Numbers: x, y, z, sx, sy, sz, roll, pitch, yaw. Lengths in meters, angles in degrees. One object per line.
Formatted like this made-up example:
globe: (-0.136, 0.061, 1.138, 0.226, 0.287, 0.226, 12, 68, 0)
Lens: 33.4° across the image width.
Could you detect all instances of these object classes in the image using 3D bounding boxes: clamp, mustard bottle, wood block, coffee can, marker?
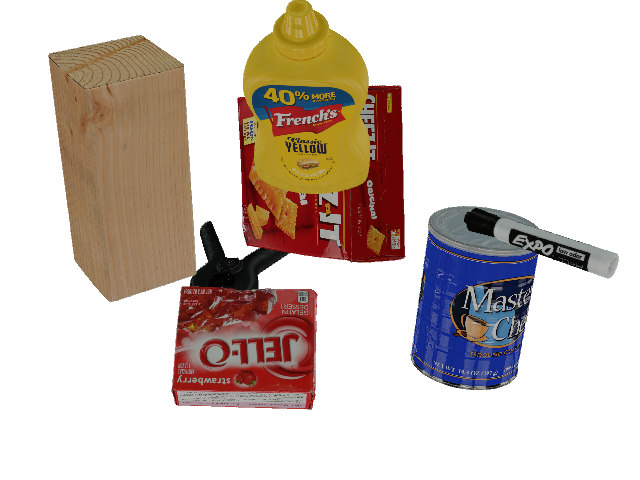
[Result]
clamp: (-0.095, 0.036, 1.255, 0.120, 0.039, 0.171, -2, 40, 9)
mustard bottle: (-0.010, -0.113, 0.833, 0.096, 0.058, 0.191, 4, -33, 6)
wood block: (-0.173, -0.063, 0.945, 0.090, 0.206, 0.090, -18, 36, -27)
coffee can: (0.142, 0.051, 0.984, 0.103, 0.140, 0.103, 5, 23, -2)
marker: (0.159, 0.000, 0.783, 0.121, 0.020, 0.020, 21, 12, 34)

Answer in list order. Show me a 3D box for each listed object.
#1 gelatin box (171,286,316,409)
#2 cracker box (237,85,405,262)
gelatin box: (-0.047, 0.067, 0.678, 0.089, 0.073, 0.030, 2, -31, -1)
cracker box: (-0.005, -0.068, 1.068, 0.072, 0.164, 0.214, -6, 7, -31)
